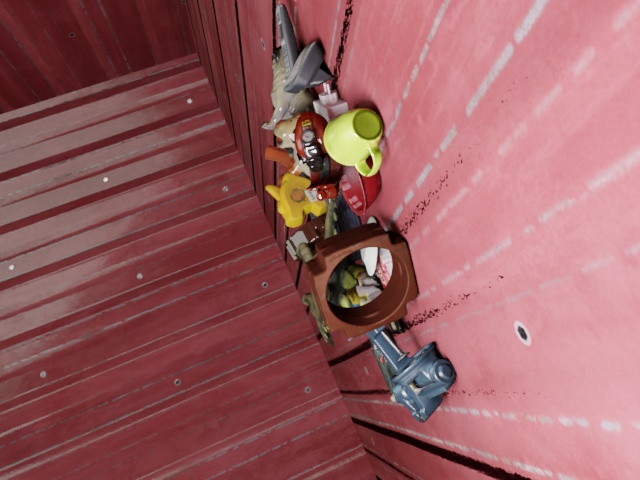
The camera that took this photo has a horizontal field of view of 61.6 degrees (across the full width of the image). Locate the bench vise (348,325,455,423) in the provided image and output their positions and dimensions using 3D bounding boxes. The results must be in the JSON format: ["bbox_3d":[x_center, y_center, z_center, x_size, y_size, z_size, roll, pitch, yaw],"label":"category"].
[{"bbox_3d":[0.177,0.262,1.145,0.241,0.129,0.223,49,158,10],"label":"bench vise"}]

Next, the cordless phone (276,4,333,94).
[{"bbox_3d":[-0.048,-0.404,1.114,0.147,0.089,0.184,-149,43,-74],"label":"cordless phone"}]

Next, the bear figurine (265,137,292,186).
[{"bbox_3d":[-0.092,-0.202,1.580,0.132,0.120,0.195,25,142,7],"label":"bear figurine"}]

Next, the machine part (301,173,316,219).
[{"bbox_3d":[-0.014,-0.145,1.469,0.079,0.079,0.243,-142,33,-70],"label":"machine part"}]

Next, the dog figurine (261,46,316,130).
[{"bbox_3d":[-0.041,-0.337,1.235,0.121,0.172,0.190,-98,23,-72],"label":"dog figurine"}]

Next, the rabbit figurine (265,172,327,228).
[{"bbox_3d":[-0.073,-0.095,1.419,0.162,0.122,0.173,50,164,11],"label":"rabbit figurine"}]

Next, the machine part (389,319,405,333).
[{"bbox_3d":[0.168,0.185,1.325,0.084,0.039,0.139,61,169,-6],"label":"machine part"}]

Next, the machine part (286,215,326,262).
[{"bbox_3d":[-0.003,-0.004,1.431,0.056,0.179,0.179,61,168,18],"label":"machine part"}]

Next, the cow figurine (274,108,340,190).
[{"bbox_3d":[-0.014,-0.195,1.166,0.195,0.127,0.085,31,-156,-14],"label":"cow figurine"}]

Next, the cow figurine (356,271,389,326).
[{"bbox_3d":[0.137,0.127,1.255,0.167,0.098,0.068,-97,-13,-50],"label":"cow figurine"}]

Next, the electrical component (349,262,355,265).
[{"bbox_3d":[0.042,0.083,1.544,0.058,0.115,0.134,128,120,-74],"label":"electrical component"}]

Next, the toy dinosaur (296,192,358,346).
[{"bbox_3d":[0.023,0.080,1.294,0.199,0.105,0.470,-130,31,-56],"label":"toy dinosaur"}]

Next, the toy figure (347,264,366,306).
[{"bbox_3d":[0.095,0.152,1.391,0.082,0.089,0.180,180,85,-70],"label":"toy figure"}]

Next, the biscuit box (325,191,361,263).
[{"bbox_3d":[0.063,-0.044,1.323,0.059,0.063,0.202,-130,21,-63],"label":"biscuit box"}]

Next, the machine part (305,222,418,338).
[{"bbox_3d":[0.083,0.079,1.081,0.087,0.201,0.200,-124,15,-65],"label":"machine part"}]

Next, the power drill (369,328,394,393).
[{"bbox_3d":[0.188,0.313,1.364,0.231,0.086,0.207,70,166,-15],"label":"power drill"}]

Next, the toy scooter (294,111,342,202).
[{"bbox_3d":[-0.003,-0.146,1.022,0.135,0.075,0.183,-76,-29,-57],"label":"toy scooter"}]

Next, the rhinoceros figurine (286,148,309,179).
[{"bbox_3d":[-0.021,-0.214,1.351,0.190,0.073,0.112,51,168,26],"label":"rhinoceros figurine"}]
